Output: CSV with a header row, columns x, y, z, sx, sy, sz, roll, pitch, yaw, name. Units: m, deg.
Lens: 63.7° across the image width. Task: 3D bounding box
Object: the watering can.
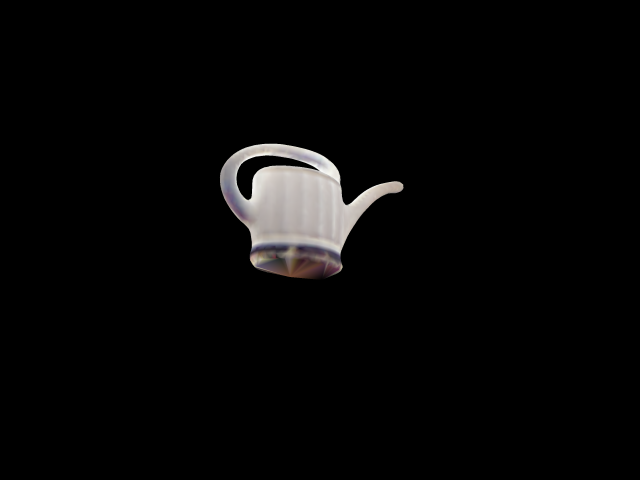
x,y,z,sx,sy,sz,roll,pitch,yaw,name
0.003,-0.043,0.850,0.347,0.228,0.102,9,-22,-26,watering can
